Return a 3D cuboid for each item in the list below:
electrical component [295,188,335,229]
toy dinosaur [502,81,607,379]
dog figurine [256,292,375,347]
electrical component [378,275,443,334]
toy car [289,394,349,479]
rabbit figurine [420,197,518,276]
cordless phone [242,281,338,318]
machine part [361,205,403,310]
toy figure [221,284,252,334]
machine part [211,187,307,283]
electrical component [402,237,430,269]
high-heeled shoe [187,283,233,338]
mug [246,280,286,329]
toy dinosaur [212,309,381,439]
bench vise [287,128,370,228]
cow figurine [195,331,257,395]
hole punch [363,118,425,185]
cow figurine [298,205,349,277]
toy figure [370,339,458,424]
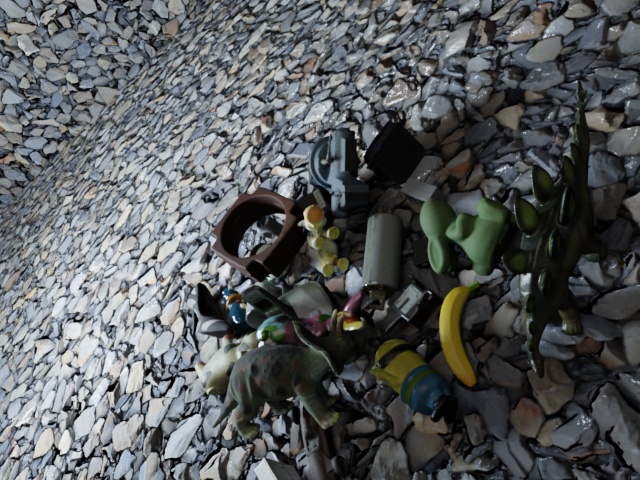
[{"bbox_3d":[-0.023,-0.058,1.334,0.134,0.058,0.115,-38,42,16],"label":"electrical component"},{"bbox_3d":[0.379,-0.018,0.847,0.105,0.198,0.471,3,67,39],"label":"toy dinosaur"},{"bbox_3d":[0.000,0.181,1.073,0.219,0.191,0.108,-42,34,35],"label":"dog figurine"},{"bbox_3d":[0.171,0.136,1.038,0.119,0.047,0.075,-53,41,0],"label":"electrical component"},{"bbox_3d":[-0.008,0.380,1.032,0.089,0.053,0.202,-36,45,22],"label":"toy car"},{"bbox_3d":[0.264,-0.012,1.009,0.170,0.121,0.159,25,103,33],"label":"rabbit figurine"},{"bbox_3d":[-0.064,0.127,1.152,0.147,0.184,0.089,-30,42,24],"label":"cordless phone"},{"bbox_3d":[0.132,0.032,1.122,0.079,0.079,0.243,-15,54,34],"label":"machine part"},{"bbox_3d":[-0.208,0.172,1.345,0.064,0.057,0.155,-41,38,4],"label":"toy figure"},{"bbox_3d":[-0.141,-0.014,1.275,0.201,0.087,0.201,26,72,36],"label":"machine part"},{"bbox_3d":[0.212,0.028,1.094,0.094,0.021,0.063,-20,52,31],"label":"electrical component"},{"bbox_3d":[-0.272,0.173,1.369,0.249,0.086,0.145,-12,64,51],"label":"high-heeled shoe"},{"bbox_3d":[-0.127,0.141,1.277,0.109,0.080,0.107,-39,35,22],"label":"mug"},{"bbox_3d":[-0.084,0.254,1.000,0.405,0.131,0.192,-19,96,21],"label":"toy dinosaur"},{"bbox_3d":[0.029,-0.142,1.236,0.241,0.129,0.223,15,118,61],"label":"bench vise"},{"bbox_3d":[-0.196,0.283,1.240,0.195,0.085,0.127,-43,37,8],"label":"cow figurine"},{"bbox_3d":[0.159,-0.203,1.235,0.142,0.115,0.092,-53,34,-1],"label":"hole punch"},{"bbox_3d":[-0.001,-0.005,1.208,0.068,0.167,0.098,-25,19,-18],"label":"cow figurine"},{"bbox_3d":[0.168,0.245,0.946,0.089,0.082,0.180,-47,37,-10],"label":"toy figure"}]
